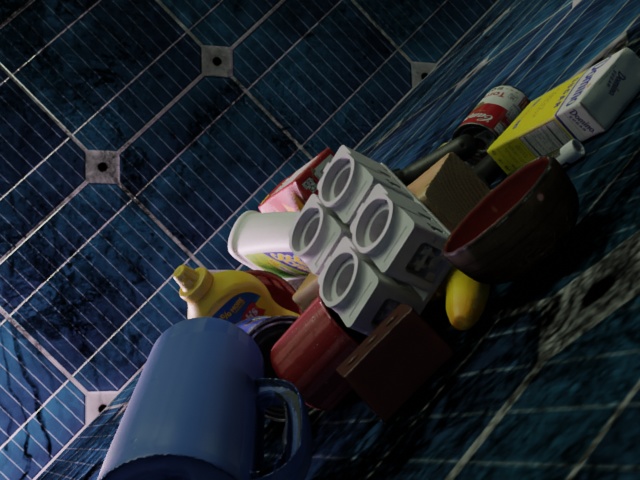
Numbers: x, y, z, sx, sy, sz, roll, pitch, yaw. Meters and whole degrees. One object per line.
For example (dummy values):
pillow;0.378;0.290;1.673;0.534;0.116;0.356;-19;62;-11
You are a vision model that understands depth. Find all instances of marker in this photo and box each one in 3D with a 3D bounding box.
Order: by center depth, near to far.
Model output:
marker;0.207;-0.058;1.040;0.121;0.020;0.020;-39;8;41

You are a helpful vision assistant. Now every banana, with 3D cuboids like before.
banana;0.113;0.044;0.915;0.069;0.037;0.198;-60;7;-6

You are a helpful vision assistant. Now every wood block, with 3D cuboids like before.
wood block;0.079;0.017;1.058;0.206;0.090;0.090;-39;9;40

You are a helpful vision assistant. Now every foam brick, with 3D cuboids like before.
foam brick;0.058;0.096;0.835;0.078;0.051;0.053;-45;5;-4

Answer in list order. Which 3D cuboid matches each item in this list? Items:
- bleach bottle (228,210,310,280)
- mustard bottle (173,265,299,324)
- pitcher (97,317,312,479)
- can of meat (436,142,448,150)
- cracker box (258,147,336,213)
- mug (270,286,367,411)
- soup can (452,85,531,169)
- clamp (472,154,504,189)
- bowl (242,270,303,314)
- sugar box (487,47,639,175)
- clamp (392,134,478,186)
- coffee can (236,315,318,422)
bleach bottle;-0.008;0.002;1.241;0.251;0.102;0.068;-7;56;60
mustard bottle;-0.089;0.089;1.184;0.096;0.191;0.058;-45;28;7
pitcher;-0.095;0.161;0.878;0.243;0.149;0.145;-88;18;-65
can of meat;0.142;-0.066;1.367;0.102;0.057;0.083;-39;10;42
cracker box;0.015;-0.019;1.385;0.072;0.164;0.214;-44;6;-16
mug;0.014;0.100;0.977;0.082;0.093;0.117;-48;-18;19
soup can;0.215;-0.140;1.322;0.069;0.068;0.102;-38;8;49
clamp;0.148;-0.048;1.203;0.165;0.036;0.209;-23;22;37
bowl;-0.079;0.121;1.313;0.162;0.162;0.055;-44;-31;7
sugar box;0.253;-0.130;1.100;0.093;0.048;0.176;-47;5;-24
clamp;0.087;-0.059;1.108;0.171;0.039;0.120;-25;-16;-15
coffee can;-0.048;0.128;1.084;0.102;0.103;0.140;-46;6;-12
